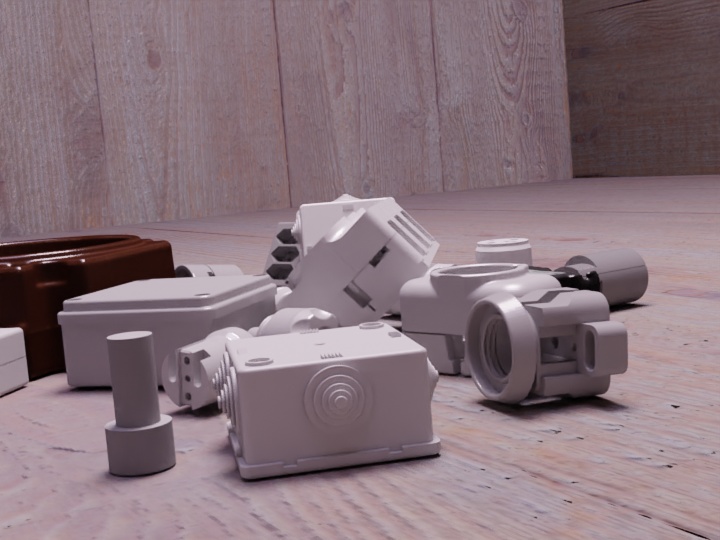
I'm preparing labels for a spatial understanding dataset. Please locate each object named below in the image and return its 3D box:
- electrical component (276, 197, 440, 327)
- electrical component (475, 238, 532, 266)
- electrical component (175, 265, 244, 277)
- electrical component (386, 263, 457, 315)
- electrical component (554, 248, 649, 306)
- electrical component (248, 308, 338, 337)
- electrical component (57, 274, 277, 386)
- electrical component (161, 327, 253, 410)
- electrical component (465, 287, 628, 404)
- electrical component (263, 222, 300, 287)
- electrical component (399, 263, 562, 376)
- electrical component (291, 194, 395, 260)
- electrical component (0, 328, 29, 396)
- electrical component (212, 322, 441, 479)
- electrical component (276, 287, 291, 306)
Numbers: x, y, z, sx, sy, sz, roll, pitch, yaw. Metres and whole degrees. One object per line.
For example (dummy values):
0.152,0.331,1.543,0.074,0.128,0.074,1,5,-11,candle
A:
0.000,0.000,0.750,0.089,0.062,0.150,-47,0,10,electrical component
0.115,0.004,0.853,0.045,0.055,0.045,-4,6,0,electrical component
-0.123,0.022,0.880,0.047,0.055,0.055,-5,5,-34,electrical component
0.050,0.016,0.852,0.043,0.043,0.081,-10,8,-40,electrical component
0.177,0.009,0.823,0.081,0.043,0.043,-9,7,-33,electrical component
-0.044,0.045,0.659,0.062,0.043,0.043,-1,7,42,electrical component
-0.121,0.039,0.705,0.109,0.056,0.109,-3,7,18,electrical component
-0.082,0.056,0.599,0.040,0.040,0.046,0,9,33,electrical component
0.091,0.038,0.554,0.057,0.058,0.078,-4,5,-22,electrical component
-0.045,-0.001,1.015,0.047,0.065,0.077,1,-20,42,electrical component
0.072,0.029,0.644,0.095,0.059,0.054,1,8,42,electrical component
-0.008,-0.016,0.942,0.100,0.099,0.048,-5,-7,-4,electrical component
-0.264,0.042,0.686,0.083,0.075,0.047,-3,6,14,electrical component
-0.017,0.057,0.500,0.100,0.048,0.100,-6,6,-11,electrical component
-0.050,0.033,0.814,0.035,0.035,0.061,-8,10,-26,electrical component
